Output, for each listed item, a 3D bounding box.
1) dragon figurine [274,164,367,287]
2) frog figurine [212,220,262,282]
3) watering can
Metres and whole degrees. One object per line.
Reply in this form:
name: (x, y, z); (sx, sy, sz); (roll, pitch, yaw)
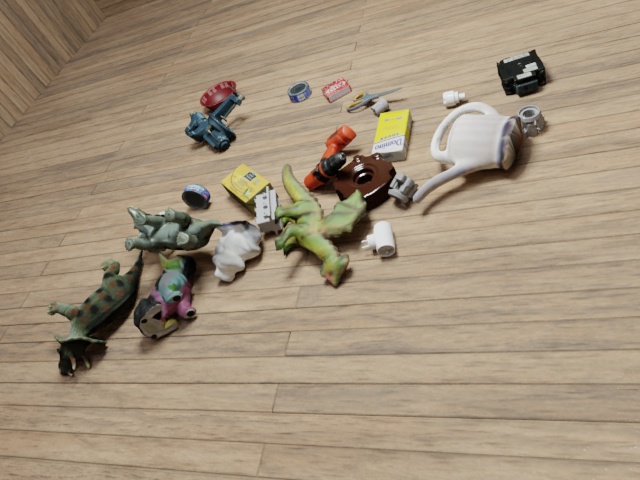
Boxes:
dragon figurine: (0.004, -0.067, 1.333); (0.242, 0.420, 0.119); (-9, -34, 12)
frog figurine: (-0.223, 0.031, 1.389); (0.137, 0.160, 0.122); (-3, -5, 18)
watering can: (0.376, -0.216, 1.284); (0.225, 0.354, 0.102); (10, -30, 33)
